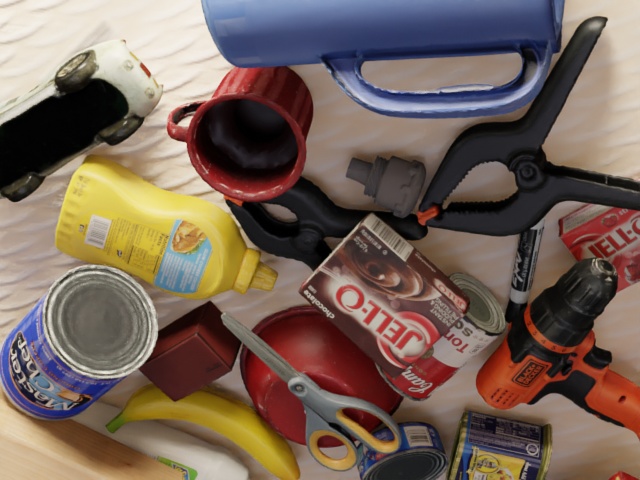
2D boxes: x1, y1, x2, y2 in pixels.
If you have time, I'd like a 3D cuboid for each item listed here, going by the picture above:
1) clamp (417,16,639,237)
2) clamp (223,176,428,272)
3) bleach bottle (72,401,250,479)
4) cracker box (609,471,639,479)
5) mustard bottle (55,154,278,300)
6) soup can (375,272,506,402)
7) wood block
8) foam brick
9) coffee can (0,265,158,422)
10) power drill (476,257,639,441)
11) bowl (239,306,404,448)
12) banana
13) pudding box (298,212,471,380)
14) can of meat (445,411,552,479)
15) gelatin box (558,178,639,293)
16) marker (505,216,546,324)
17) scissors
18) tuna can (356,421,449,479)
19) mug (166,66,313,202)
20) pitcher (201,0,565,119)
[{"bbox_3d":[0.174,-0.052,0.835,0.210,0.036,0.164,-32,97,28],"label":"clamp"},{"bbox_3d":[-0.006,0.001,0.915,0.171,0.039,0.120,22,119,-1],"label":"clamp"},{"bbox_3d":[-0.176,0.232,1.079,0.250,0.068,0.103,20,114,-5],"label":"bleach bottle"},{"bbox_3d":[0.265,0.319,1.026,0.164,0.072,0.214,27,125,-31],"label":"cracker box"},{"bbox_3d":[-0.128,0.002,0.925,0.191,0.058,0.096,22,125,-4],"label":"mustard bottle"},{"bbox_3d":[0.104,0.085,0.929,0.068,0.068,0.102,36,121,-13],"label":"soup can"},{"bbox_3d":[-0.241,0.226,0.994,0.206,0.090,0.091,27,99,-8],"label":"wood block"},{"bbox_3d":[-0.120,0.105,0.995,0.078,0.051,0.053,-30,114,26],"label":"foam brick"},{"bbox_3d":[-0.218,0.094,0.950,0.102,0.102,0.141,36,143,-13],"label":"coffee can"},{"bbox_3d":[0.250,0.104,0.903,0.187,0.057,0.185,24,134,-8],"label":"power drill"},{"bbox_3d":[-0.002,0.141,0.994,0.162,0.055,0.162,5,123,8],"label":"bowl"},{"bbox_3d":[-0.105,0.180,1.044,0.197,0.037,0.070,18,109,-6],"label":"banana"},{"bbox_3d":[0.053,0.046,0.874,0.113,0.039,0.090,43,119,1],"label":"pudding box"},{"bbox_3d":[0.166,0.214,1.008,0.084,0.057,0.102,11,124,5],"label":"can of meat"},{"bbox_3d":[0.250,-0.003,0.867,0.089,0.030,0.073,-30,112,26],"label":"gelatin box"},{"bbox_3d":[0.174,0.024,0.906,0.020,0.020,0.121,7,124,6],"label":"marker"},{"bbox_3d":[-0.021,0.145,0.955,0.201,0.016,0.096,30,122,-9],"label":"scissors"},{"bbox_3d":[0.077,0.208,1.014,0.086,0.034,0.086,-10,142,-8],"label":"tuna can"},{"bbox_3d":[-0.062,-0.091,0.839,0.117,0.081,0.093,3,123,9],"label":"mug"},{"bbox_3d":[0.045,-0.173,0.733,0.243,0.149,0.145,-4,128,17],"label":"pitcher"}]
